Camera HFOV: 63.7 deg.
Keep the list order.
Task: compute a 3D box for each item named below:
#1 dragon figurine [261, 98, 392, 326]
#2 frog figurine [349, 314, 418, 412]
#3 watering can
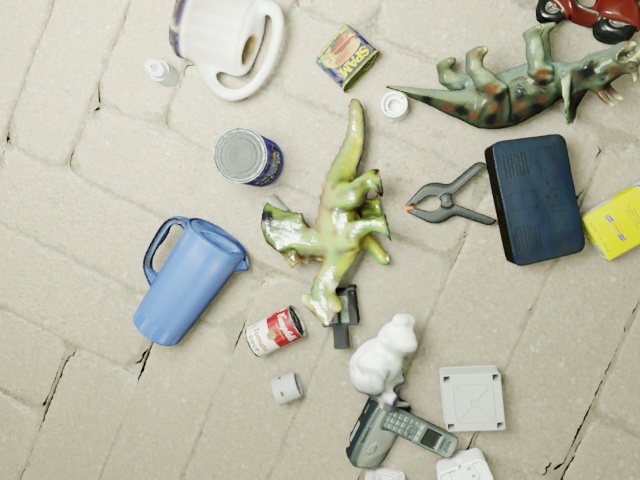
[{"bbox_3d":[0.003,-0.049,0.973,0.121,0.242,0.413,54,-154,-80],"label":"dragon figurine"},{"bbox_3d":[0.116,0.208,0.953,0.123,0.139,0.157,17,116,35],"label":"frog figurine"},{"bbox_3d":[-0.168,-0.451,1.006,0.104,0.225,0.345,-23,-48,-78],"label":"watering can"}]
